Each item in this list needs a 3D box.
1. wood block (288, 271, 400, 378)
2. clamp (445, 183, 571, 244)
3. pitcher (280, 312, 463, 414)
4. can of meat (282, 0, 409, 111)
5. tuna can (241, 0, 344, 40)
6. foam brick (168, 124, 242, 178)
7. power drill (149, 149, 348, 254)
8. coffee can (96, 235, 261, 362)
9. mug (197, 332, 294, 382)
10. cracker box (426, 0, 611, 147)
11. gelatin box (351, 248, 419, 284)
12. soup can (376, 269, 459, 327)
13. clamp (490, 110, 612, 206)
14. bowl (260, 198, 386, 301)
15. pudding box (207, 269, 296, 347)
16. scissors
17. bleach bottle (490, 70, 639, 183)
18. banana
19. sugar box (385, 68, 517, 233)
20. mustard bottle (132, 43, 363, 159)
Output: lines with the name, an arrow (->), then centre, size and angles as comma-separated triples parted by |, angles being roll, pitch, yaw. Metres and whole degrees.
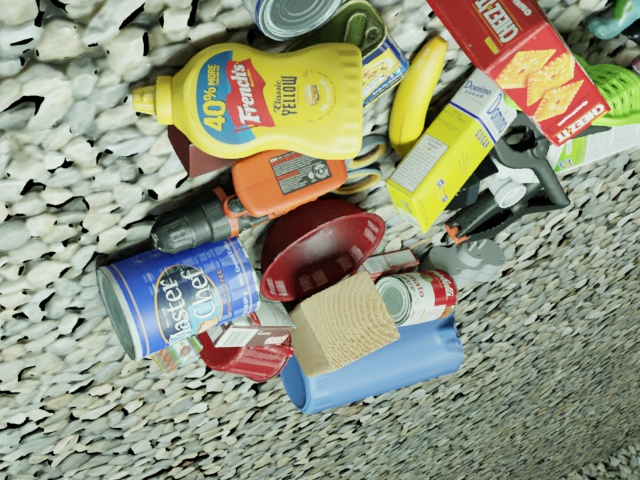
wood block -> 0.019, 0.107, 1.309 | 0.090, 0.090, 0.206 | -26, 176, -12
clamp -> 0.265, -0.058, 1.427 | 0.209, 0.036, 0.164 | -24, 152, -16
pitcher -> 0.065, 0.159, 1.503 | 0.242, 0.145, 0.149 | -16, 137, -22
can of meat -> 0.025, -0.159, 0.976 | 0.102, 0.057, 0.083 | -37, 155, 10
tuna can -> -0.020, -0.205, 0.873 | 0.086, 0.034, 0.086 | -25, 153, -14
foam brick -> -0.093, -0.100, 0.957 | 0.078, 0.051, 0.053 | -21, 152, -20
power drill -> -0.065, -0.043, 1.007 | 0.184, 0.057, 0.188 | -25, -179, -19
coffee can -> -0.146, 0.052, 1.102 | 0.140, 0.103, 0.103 | -22, 152, -20
mug -> -0.085, 0.124, 1.289 | 0.081, 0.117, 0.093 | 19, 85, -51
cracker box -> 0.165, -0.188, 0.954 | 0.072, 0.164, 0.213 | -37, 153, 15
gelatin box -> 0.080, 0.051, 1.424 | 0.089, 0.030, 0.073 | -11, 147, -35
soup can -> 0.125, 0.075, 1.402 | 0.102, 0.068, 0.069 | -5, 143, -46
clamp -> 0.256, -0.104, 1.263 | 0.171, 0.039, 0.120 | 10, 106, -21
bowl -> -0.008, 0.001, 1.214 | 0.162, 0.055, 0.162 | -26, 155, -13
pudding box -> -0.091, 0.076, 1.217 | 0.039, 0.090, 0.113 | -47, 150, 25
scissors -> -0.002, -0.074, 1.139 | 0.201, 0.016, 0.096 | -6, 143, -42
bleach bottle -> 0.323, -0.138, 1.325 | 0.250, 0.068, 0.102 | -22, 139, -10
banana -> 0.102, -0.137, 1.125 | 0.069, 0.037, 0.198 | -49, 161, -18
sugar box -> 0.145, -0.100, 1.154 | 0.176, 0.048, 0.093 | -49, 156, -8
mustard bottle -> -0.061, -0.117, 0.897 | 0.191, 0.096, 0.058 | 0, 177, -2
